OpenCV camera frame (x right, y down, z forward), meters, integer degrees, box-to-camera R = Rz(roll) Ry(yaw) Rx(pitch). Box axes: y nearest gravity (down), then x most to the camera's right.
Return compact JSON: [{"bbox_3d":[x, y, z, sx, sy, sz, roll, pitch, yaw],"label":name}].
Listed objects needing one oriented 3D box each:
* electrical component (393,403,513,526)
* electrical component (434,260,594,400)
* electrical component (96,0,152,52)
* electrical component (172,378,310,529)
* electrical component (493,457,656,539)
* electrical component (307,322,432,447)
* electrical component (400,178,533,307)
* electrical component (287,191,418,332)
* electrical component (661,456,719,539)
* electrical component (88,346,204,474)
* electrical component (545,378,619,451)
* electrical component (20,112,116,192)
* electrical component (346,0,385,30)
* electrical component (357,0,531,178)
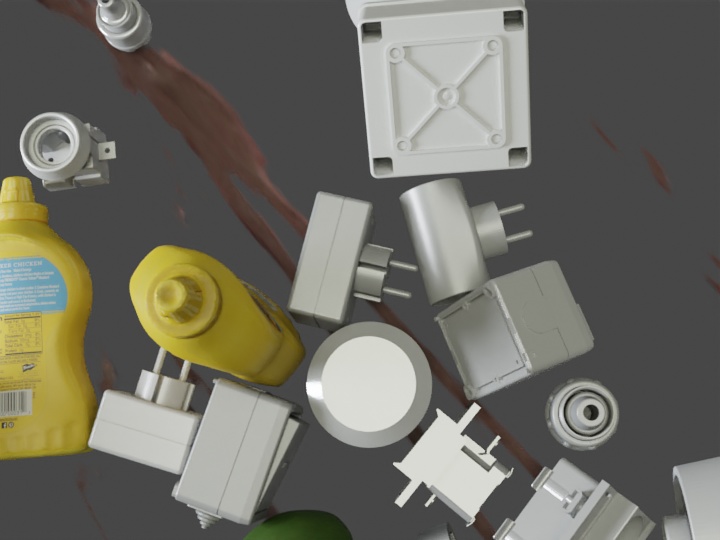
[{"bbox_3d":[0.060,0.127,0.698,0.064,0.042,0.081,39,87,8],"label":"electrical component"},{"bbox_3d":[0.097,0.040,0.690,0.061,0.096,0.061,-17,79,-27],"label":"electrical component"},{"bbox_3d":[-0.169,-0.178,0.755,0.035,0.061,0.035,-1,81,5],"label":"electrical component"},{"bbox_3d":[-0.076,0.125,0.700,0.061,0.061,0.096,19,83,7],"label":"electrical component"},{"bbox_3d":[0.118,0.184,0.669,0.063,0.079,0.121,34,85,38],"label":"electrical component"},{"bbox_3d":[0.008,0.076,0.706,0.080,0.051,0.080,-1,81,5],"label":"electrical component"},{"bbox_3d":[0.075,-0.023,0.719,0.079,0.043,0.077,-16,80,2],"label":"electrical component"},{"bbox_3d":[0.000,0.000,0.717,0.076,0.047,0.083,13,78,7],"label":"electrical component"},{"bbox_3d":[0.216,0.166,0.648,0.060,0.108,0.108,-8,80,10],"label":"electrical component"},{"bbox_3d":[-0.133,0.090,0.718,0.066,0.047,0.076,15,83,7],"label":"electrical component"},{"bbox_3d":[0.144,0.091,0.686,0.048,0.062,0.048,-1,81,5],"label":"electrical component"},{"bbox_3d":[-0.205,-0.081,0.747,0.066,0.055,0.048,-7,80,4],"label":"electrical component"},{"bbox_3d":[0.042,-0.208,0.753,0.099,0.064,0.099,2,73,-6],"label":"electrical component"},{"bbox_3d":[0.056,-0.121,0.706,0.109,0.056,0.108,-4,115,4],"label":"electrical component"}]
